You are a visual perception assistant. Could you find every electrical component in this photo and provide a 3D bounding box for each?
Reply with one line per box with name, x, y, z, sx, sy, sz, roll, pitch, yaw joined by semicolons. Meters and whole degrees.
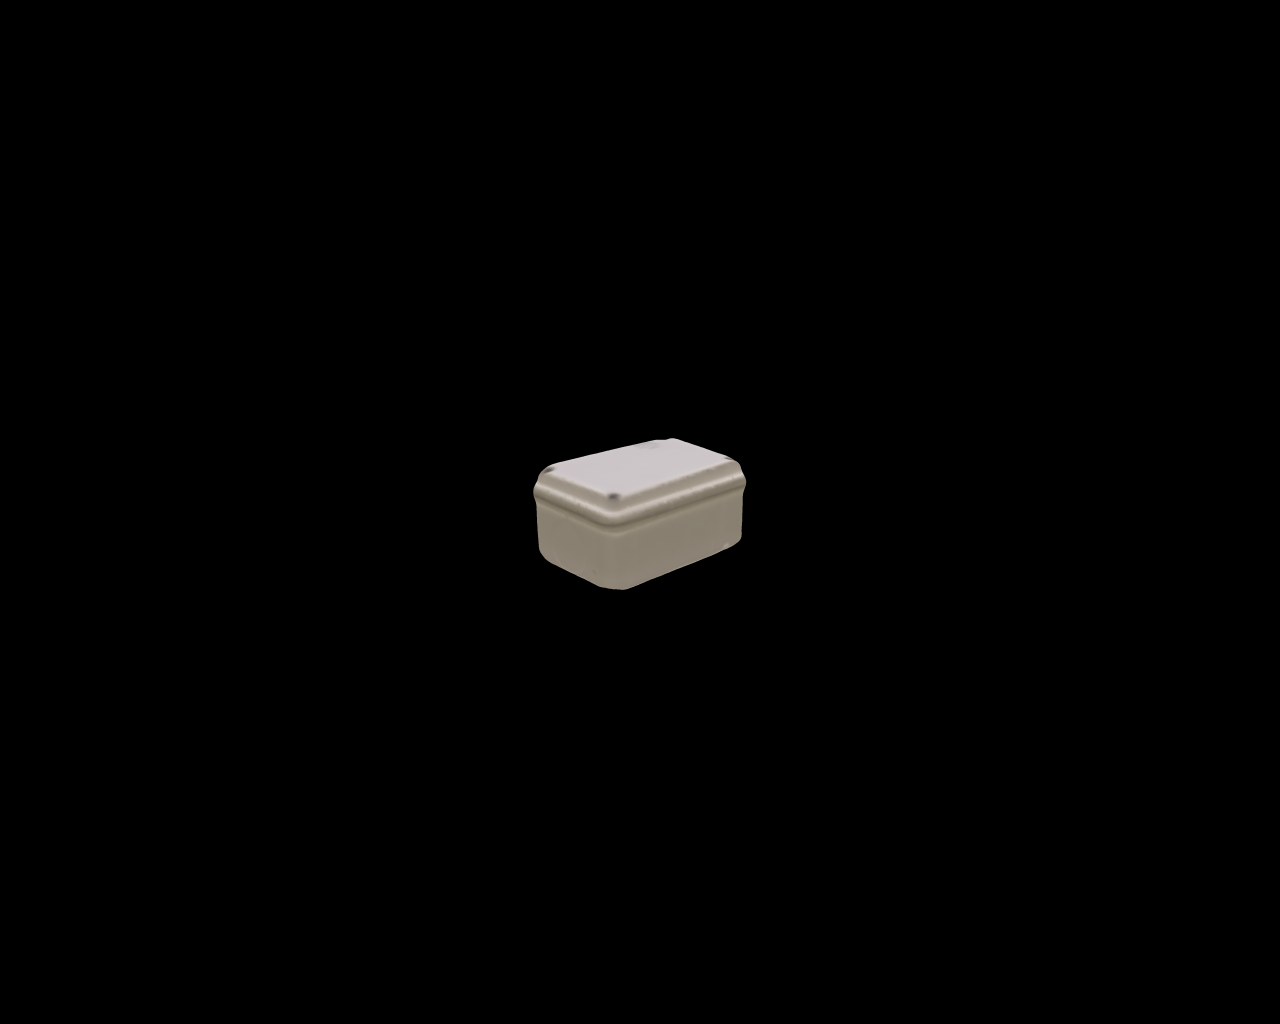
electrical component;0.001;-0.003;0.650;0.113;0.057;0.078;-17;27;-38
